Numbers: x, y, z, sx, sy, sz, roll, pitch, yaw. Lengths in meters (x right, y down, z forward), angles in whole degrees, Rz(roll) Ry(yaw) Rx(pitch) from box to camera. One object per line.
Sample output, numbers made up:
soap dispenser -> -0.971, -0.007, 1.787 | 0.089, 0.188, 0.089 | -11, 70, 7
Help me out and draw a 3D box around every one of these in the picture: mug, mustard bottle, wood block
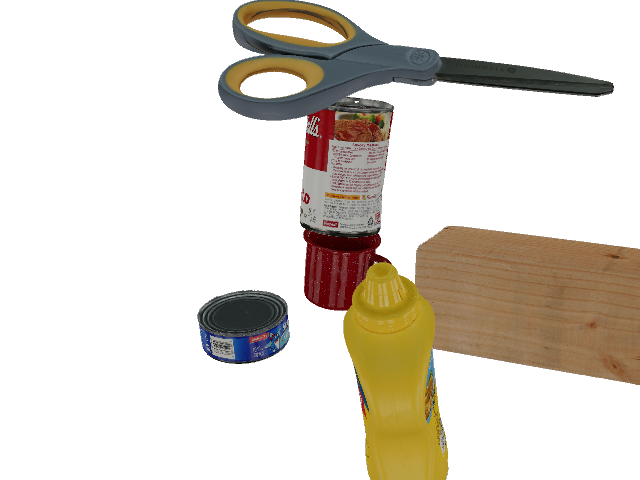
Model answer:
mug -> 0.034, 0.034, 1.274 | 0.117, 0.081, 0.093 | 15, 26, 22
mustard bottle -> 0.050, 0.089, 0.698 | 0.058, 0.191, 0.096 | -4, 42, 7
wood block -> 0.190, 0.050, 0.897 | 0.206, 0.090, 0.090 | 8, 17, 25

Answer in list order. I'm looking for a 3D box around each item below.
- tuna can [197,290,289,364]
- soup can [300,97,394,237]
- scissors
tuna can -> -0.072, 0.082, 1.012 | 0.086, 0.034, 0.086 | -4, 25, 2
soup can -> 0.020, -0.060, 0.850 | 0.068, 0.102, 0.068 | 4, 15, -1
scissors -> 0.035, -0.078, 0.539 | 0.202, 0.096, 0.016 | 21, -37, 21
